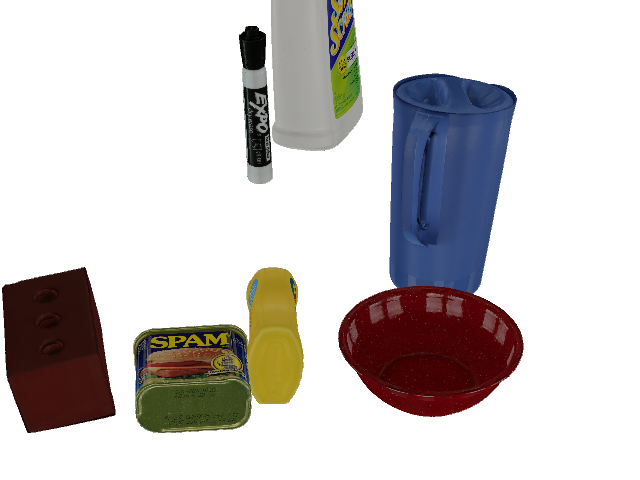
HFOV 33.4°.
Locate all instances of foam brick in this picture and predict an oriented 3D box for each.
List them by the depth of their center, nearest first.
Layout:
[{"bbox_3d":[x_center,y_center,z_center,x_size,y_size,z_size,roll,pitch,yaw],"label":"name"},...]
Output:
[{"bbox_3d":[-0.154,0.064,0.626,0.053,0.051,0.078,-13,41,-10],"label":"foam brick"}]

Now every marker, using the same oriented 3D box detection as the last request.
[{"bbox_3d":[-0.046,-0.095,0.759,0.020,0.121,0.020,-1,36,0],"label":"marker"}]

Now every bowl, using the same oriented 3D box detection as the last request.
[{"bbox_3d":[0.096,0.106,0.947,0.162,0.055,0.162,0,32,0],"label":"bowl"}]

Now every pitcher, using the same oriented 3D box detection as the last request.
[{"bbox_3d":[0.134,-0.054,1.193,0.149,0.243,0.145,-6,28,-17],"label":"pitcher"}]

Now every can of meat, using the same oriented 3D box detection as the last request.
[{"bbox_3d":[-0.110,0.119,0.920,0.102,0.057,0.084,-3,27,-7],"label":"can of meat"}]

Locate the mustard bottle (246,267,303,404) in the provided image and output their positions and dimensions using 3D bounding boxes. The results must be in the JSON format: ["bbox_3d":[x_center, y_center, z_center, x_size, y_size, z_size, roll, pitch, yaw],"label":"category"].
[{"bbox_3d":[-0.051,0.084,1.142,0.058,0.096,0.191,0,27,-4],"label":"mustard bottle"}]

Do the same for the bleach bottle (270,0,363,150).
[{"bbox_3d":[-0.009,-0.211,0.920,0.068,0.251,0.102,8,34,21],"label":"bleach bottle"}]
